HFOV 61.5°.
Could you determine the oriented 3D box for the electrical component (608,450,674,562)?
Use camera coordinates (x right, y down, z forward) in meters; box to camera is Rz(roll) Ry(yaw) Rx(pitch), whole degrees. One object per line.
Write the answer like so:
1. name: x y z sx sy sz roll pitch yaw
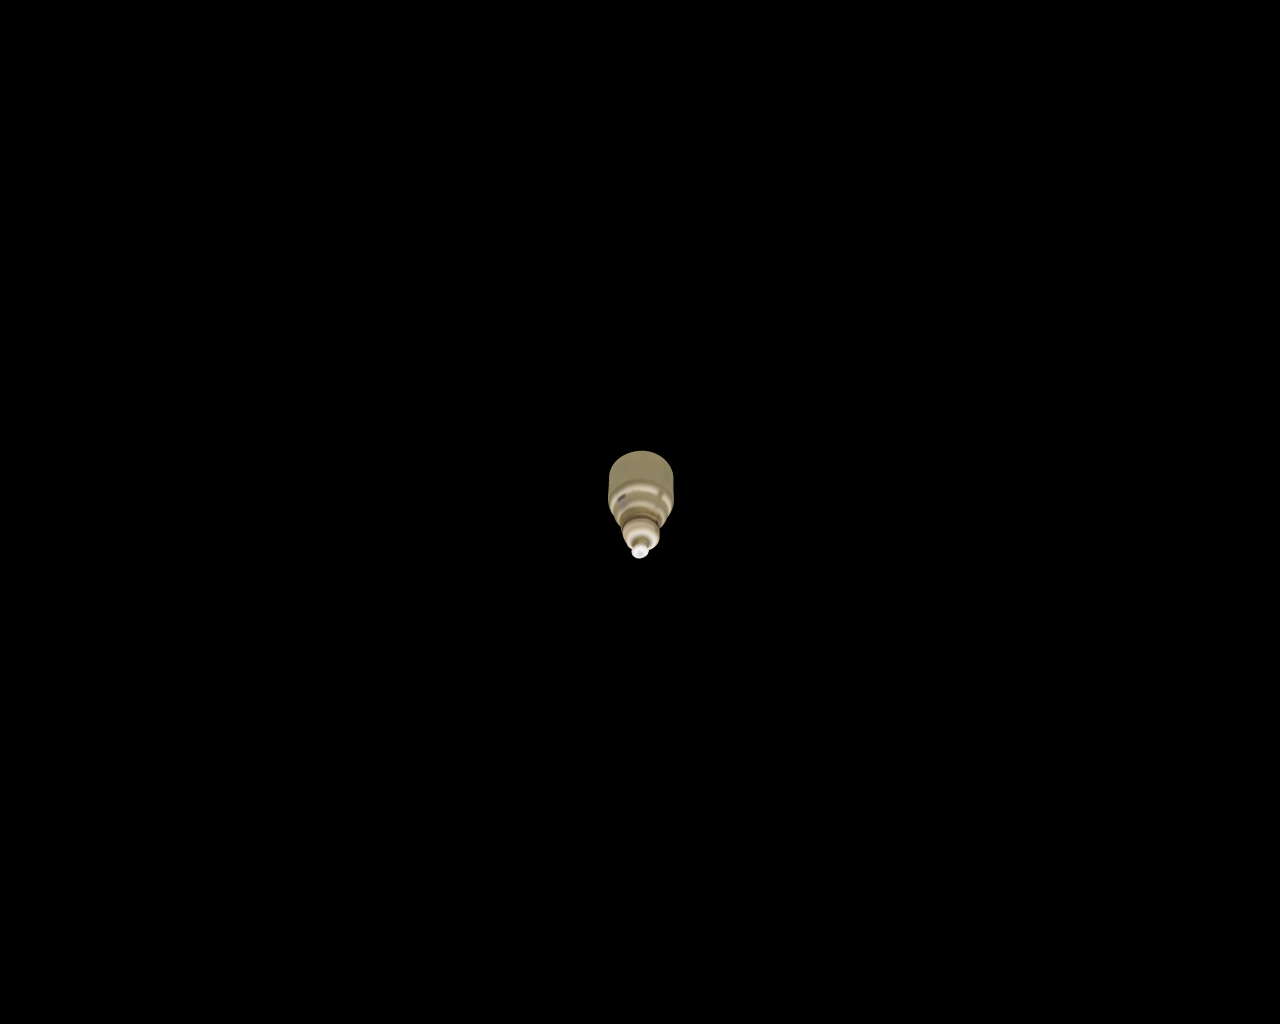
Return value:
1. electrical component: 0.001 -0.003 0.650 0.040 0.040 0.078 0 44 0
